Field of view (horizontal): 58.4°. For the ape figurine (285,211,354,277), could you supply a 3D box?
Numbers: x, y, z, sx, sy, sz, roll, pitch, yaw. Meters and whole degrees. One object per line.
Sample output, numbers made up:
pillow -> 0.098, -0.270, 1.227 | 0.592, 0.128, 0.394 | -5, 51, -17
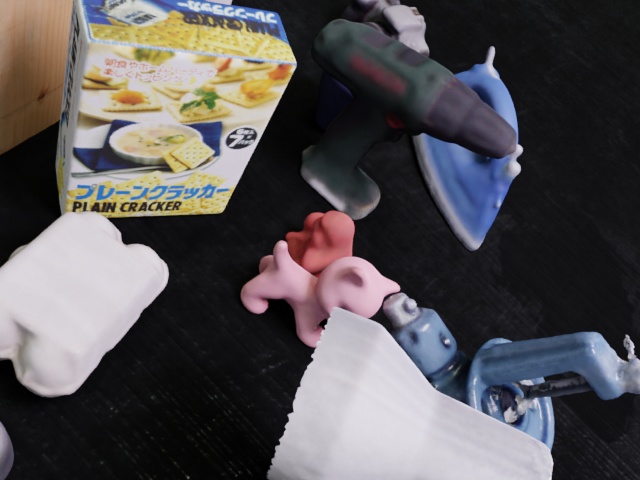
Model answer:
ape figurine -> 0.005, 0.002, 0.587 | 0.076, 0.092, 0.078 | 37, 48, -1

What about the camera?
camera -> 0.075, -0.300, 0.829 | 0.137, 0.100, 0.143 | -22, 71, -38

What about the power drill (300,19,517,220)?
power drill -> 0.070, -0.119, 0.629 | 0.229, 0.208, 0.076 | 42, 48, 3

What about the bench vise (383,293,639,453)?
bench vise -> 0.148, 0.123, 0.498 | 0.207, 0.219, 0.121 | 29, 49, -8

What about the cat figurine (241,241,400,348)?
cat figurine -> 0.004, 0.042, 0.541 | 0.128, 0.117, 0.067 | 30, 49, -7

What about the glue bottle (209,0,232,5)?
glue bottle -> -0.118, -0.305, 0.677 | 0.037, 0.173, 0.078 | 9, 55, -24

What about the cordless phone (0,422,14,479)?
cordless phone -> -0.237, 0.135, 0.297 | 0.094, 0.184, 0.148 | 36, 48, -2

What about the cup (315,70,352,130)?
cup -> 0.045, -0.180, 0.733 | 0.118, 0.094, 0.091 | 7, 55, -25

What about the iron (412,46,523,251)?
iron -> 0.214, -0.129, 0.762 | 0.119, 0.141, 0.258 | 9, 55, -24

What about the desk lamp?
desk lamp -> 0.045, 0.162, 0.417 | 0.203, 0.213, 0.118 | 31, 49, -6

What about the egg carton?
egg carton -> -0.199, 0.046, 0.457 | 0.107, 0.069, 0.150 | 35, 48, -4
